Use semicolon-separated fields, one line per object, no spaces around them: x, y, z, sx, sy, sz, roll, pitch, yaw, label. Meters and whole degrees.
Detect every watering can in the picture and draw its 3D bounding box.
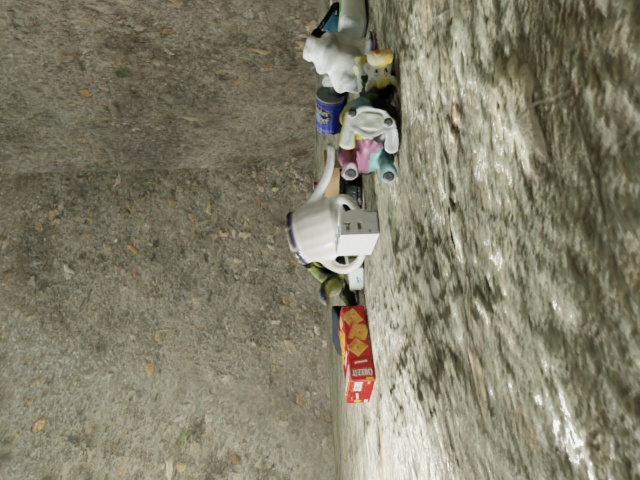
0.004;-0.070;1.396;0.104;0.223;0.349;-7;-99;-66;watering can

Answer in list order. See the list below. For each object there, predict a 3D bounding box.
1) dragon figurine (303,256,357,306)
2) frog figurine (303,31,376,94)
0.059;0.133;1.549;0.239;0.121;0.420;53;-161;-27;dragon figurine
0.043;-0.393;1.139;0.123;0.159;0.137;-127;35;-87;frog figurine
